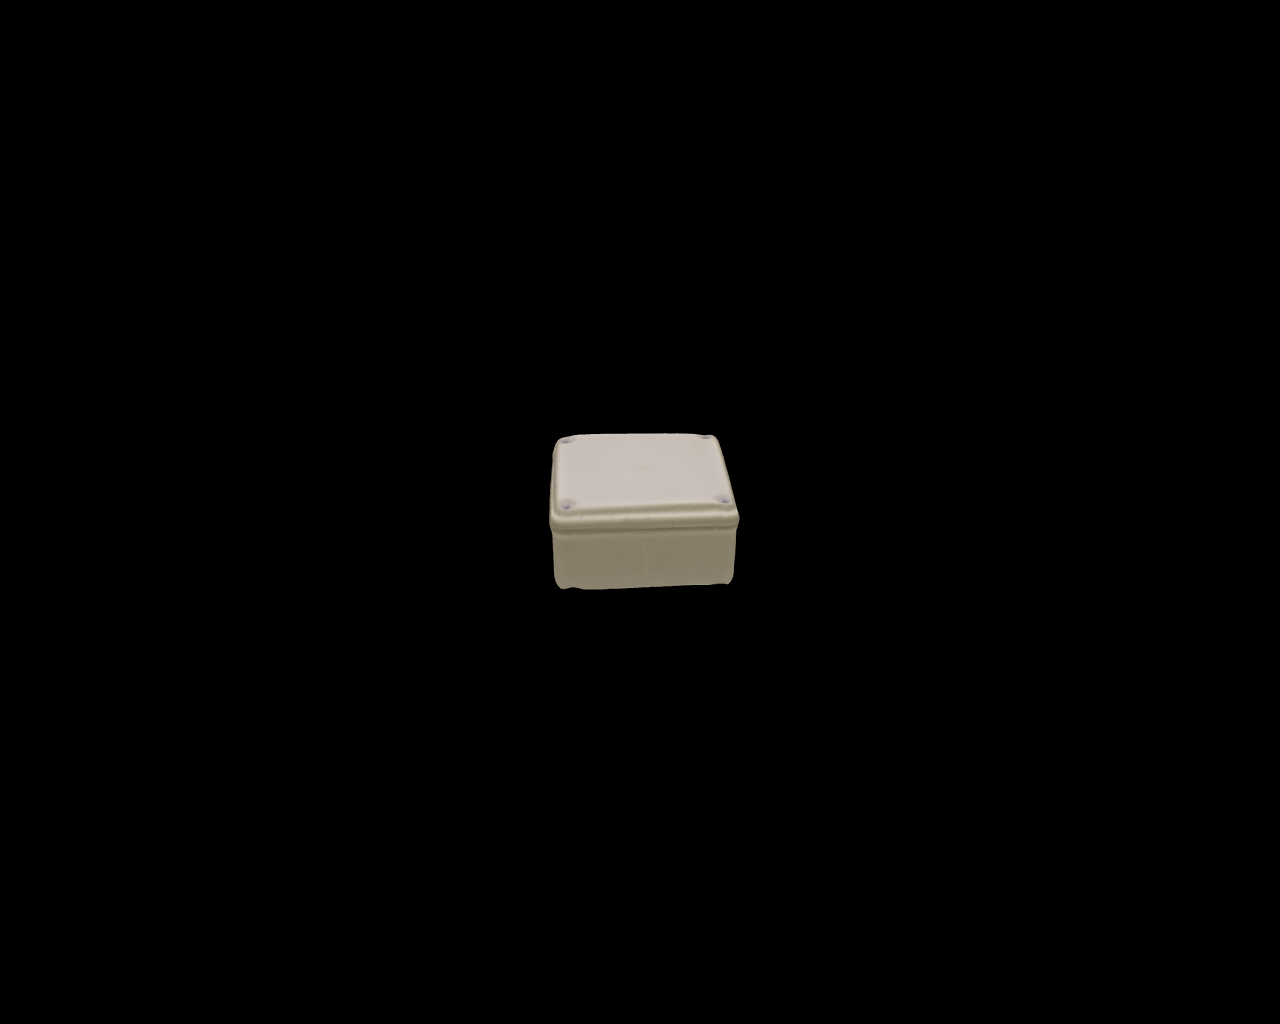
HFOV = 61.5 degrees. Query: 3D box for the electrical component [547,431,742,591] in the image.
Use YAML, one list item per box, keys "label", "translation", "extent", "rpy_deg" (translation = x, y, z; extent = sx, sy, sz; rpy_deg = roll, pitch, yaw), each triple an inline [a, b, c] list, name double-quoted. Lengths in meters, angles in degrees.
- label: "electrical component"
  translation: [0.001, -0.003, 0.650]
  extent: [0.109, 0.056, 0.109]
  rpy_deg: [-1, 28, -2]
